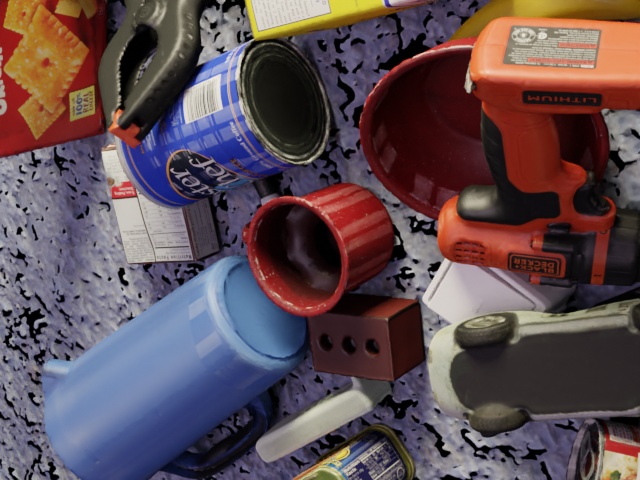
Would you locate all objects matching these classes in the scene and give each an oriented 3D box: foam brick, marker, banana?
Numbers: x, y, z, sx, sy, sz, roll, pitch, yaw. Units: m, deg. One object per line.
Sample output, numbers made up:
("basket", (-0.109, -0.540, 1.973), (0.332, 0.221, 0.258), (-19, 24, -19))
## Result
("foam brick", (0.036, 0.075, 0.840), (0.078, 0.051, 0.053), (2, 106, 36))
("marker", (-0.030, -0.007, 0.883), (0.020, 0.020, 0.121), (-21, 92, 39))
("banana", (0.135, -0.133, 0.709), (0.198, 0.037, 0.069), (-18, 94, 39))

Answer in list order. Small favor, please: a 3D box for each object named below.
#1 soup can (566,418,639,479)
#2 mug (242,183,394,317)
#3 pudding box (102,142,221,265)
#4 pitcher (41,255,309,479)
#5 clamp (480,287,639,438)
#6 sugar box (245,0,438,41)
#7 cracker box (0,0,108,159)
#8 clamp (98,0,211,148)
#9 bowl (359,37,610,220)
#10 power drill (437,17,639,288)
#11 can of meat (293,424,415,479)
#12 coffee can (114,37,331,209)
("soup can", (0.220, 0.159, 0.697), (0.102, 0.068, 0.068), (12, 115, 0))
("mug", (-0.005, 0.001, 0.827), (0.117, 0.081, 0.093), (10, 111, 34))
("pudding box", (-0.141, -0.035, 0.944), (0.090, 0.039, 0.113), (-3, 105, 37))
("pitcher", (-0.115, 0.120, 0.930), (0.243, 0.148, 0.145), (-36, 67, 35))
("clamp", (0.202, 0.105, 0.731), (0.120, 0.039, 0.172), (32, 119, -7))
("sugar box", (0.045, -0.176, 0.726), (0.177, 0.093, 0.048), (-3, 104, 37))
("cracker box", (-0.274, -0.154, 0.890), (0.072, 0.213, 0.164), (21, 116, 30))
("clamp", (-0.130, -0.170, 0.831), (0.165, 0.036, 0.210), (4, 69, 41))
("bowl", (0.110, -0.079, 0.707), (0.162, 0.055, 0.162), (10, 139, 9))
("power drill", (0.160, -0.042, 0.643), (0.184, 0.057, 0.187), (5, 138, 14))
("can of meat", (0.015, 0.205, 0.878), (0.102, 0.083, 0.057), (-38, 81, 38))
("coffee can", (-0.077, -0.090, 0.837), (0.141, 0.102, 0.103), (-16, 95, 38))
